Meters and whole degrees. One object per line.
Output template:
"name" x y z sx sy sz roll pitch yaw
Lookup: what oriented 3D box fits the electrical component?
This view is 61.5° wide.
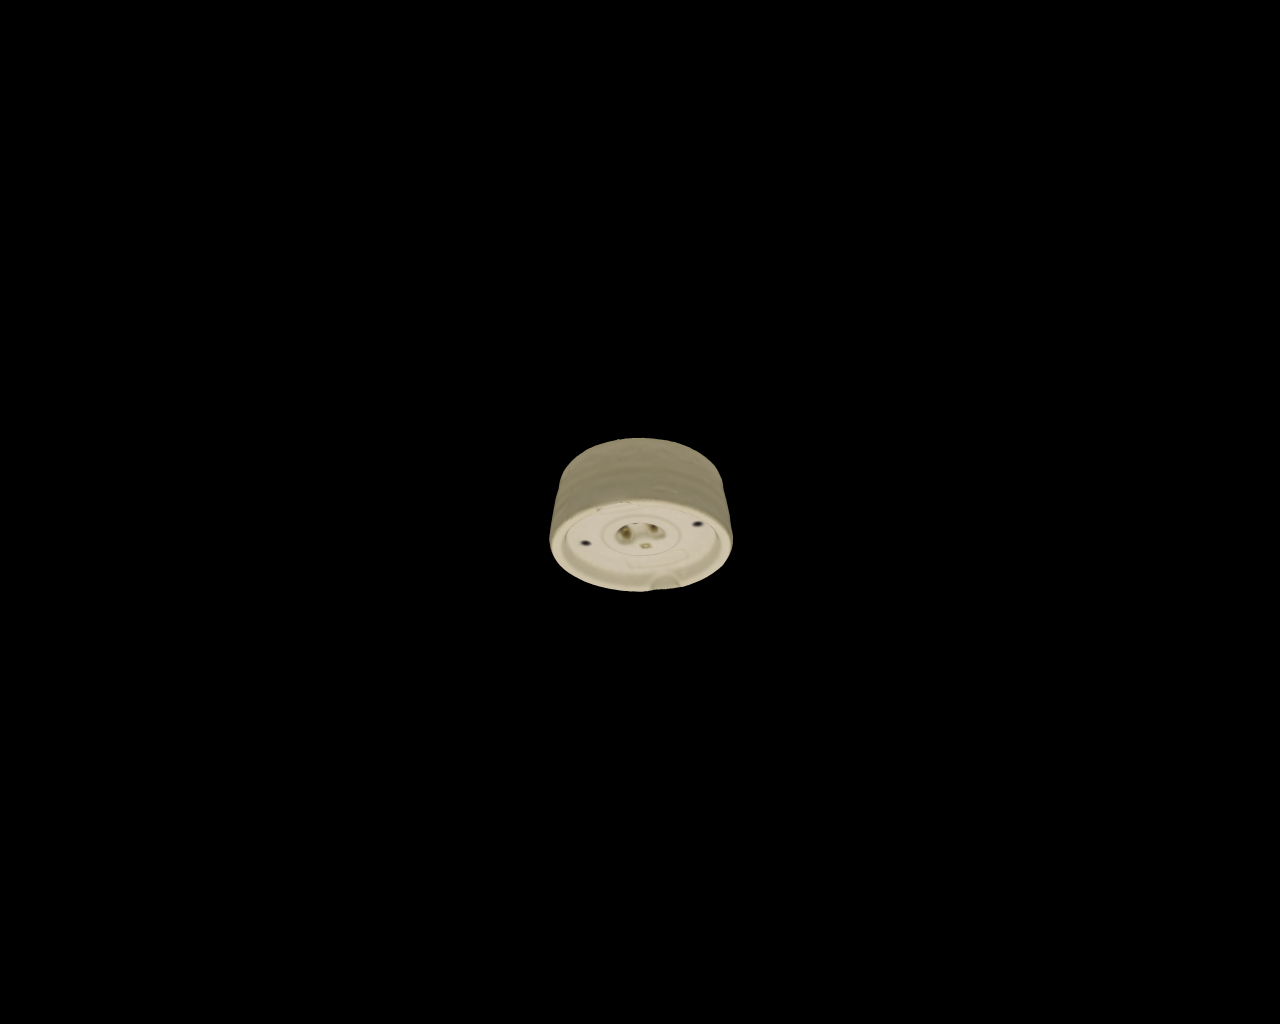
"electrical component" 0.001 -0.003 0.650 0.108 0.060 0.108 0 -33 0
